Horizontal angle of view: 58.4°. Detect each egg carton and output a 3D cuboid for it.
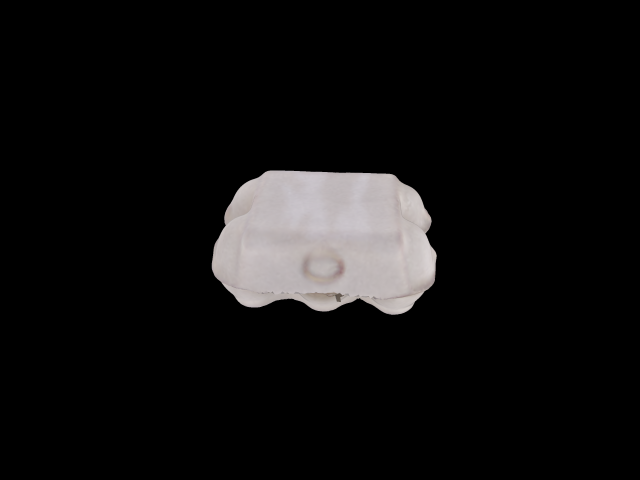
[{"bbox_3d":[0.004,0.001,0.400,0.150,0.069,0.107,2,36,2],"label":"egg carton"}]
